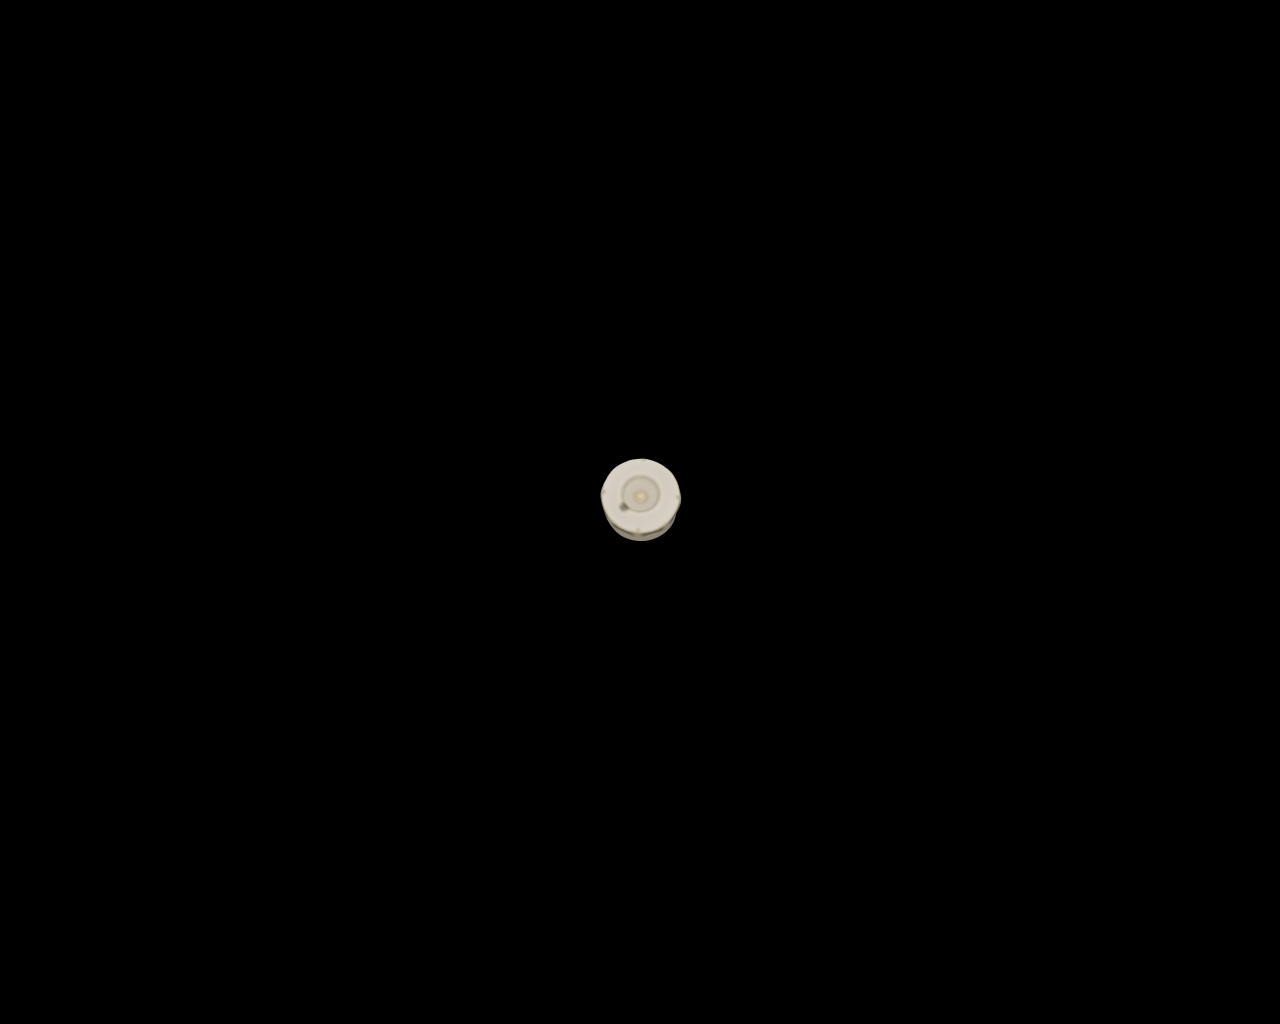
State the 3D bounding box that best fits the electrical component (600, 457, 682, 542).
[{"bbox_3d":[0.001,-0.003,0.650,0.048,0.048,0.062,0,-16,0],"label":"electrical component"}]
